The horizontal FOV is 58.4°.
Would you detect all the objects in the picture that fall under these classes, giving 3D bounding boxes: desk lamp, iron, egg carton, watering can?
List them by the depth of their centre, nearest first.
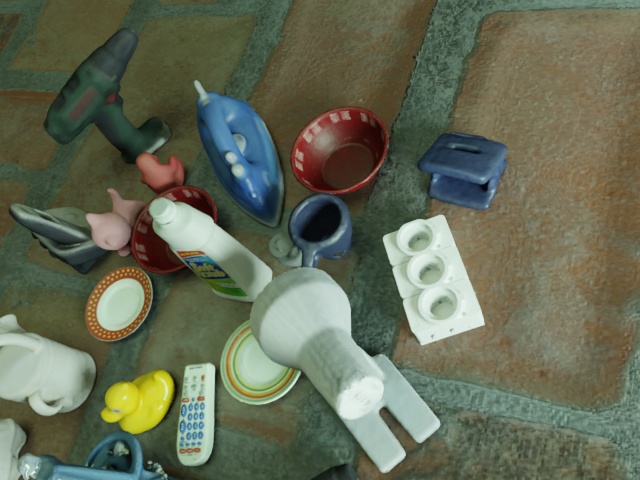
[{"bbox_3d":[0.030,0.151,0.678,0.118,0.214,0.202,-42,57,-2],"label":"desk lamp"},{"bbox_3d":[-0.444,0.187,0.857,0.172,0.194,0.101,23,75,29],"label":"watering can"},{"bbox_3d":[-0.509,0.354,0.873,0.107,0.070,0.150,-18,60,13],"label":"egg carton"},{"bbox_3d":[-0.139,-0.147,0.938,0.118,0.142,0.257,-30,58,5],"label":"iron"}]

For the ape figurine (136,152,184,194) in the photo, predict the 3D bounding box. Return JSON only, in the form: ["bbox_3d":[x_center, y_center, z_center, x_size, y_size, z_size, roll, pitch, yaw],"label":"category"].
[{"bbox_3d":[-0.289,-0.123,1.014,0.077,0.092,0.076,-16,60,14],"label":"ape figurine"}]

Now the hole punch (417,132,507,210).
[{"bbox_3d":[0.203,-0.111,0.816,0.108,0.091,0.101,17,72,28],"label":"hole punch"}]

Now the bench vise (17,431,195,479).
[{"bbox_3d":[-0.243,0.296,0.708,0.207,0.220,0.121,-6,63,19],"label":"bench vise"}]

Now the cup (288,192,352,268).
[{"bbox_3d":[0.008,0.003,0.832,0.091,0.095,0.118,4,66,23],"label":"cup"}]

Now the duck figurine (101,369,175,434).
[{"bbox_3d":[-0.269,0.229,0.832,0.104,0.086,0.077,-46,58,-5],"label":"duck figurine"}]

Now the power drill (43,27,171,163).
[{"bbox_3d":[-0.368,-0.241,1.036,0.230,0.209,0.075,-44,57,-4],"label":"power drill"}]

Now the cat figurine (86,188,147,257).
[{"bbox_3d":[-0.346,-0.029,0.974,0.067,0.118,0.127,-14,60,15],"label":"cat figurine"}]

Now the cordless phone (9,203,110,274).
[{"bbox_3d":[-0.462,-0.032,0.981,0.147,0.185,0.094,29,78,31],"label":"cordless phone"}]

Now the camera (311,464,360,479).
[{"bbox_3d":[-0.006,0.336,0.666,0.137,0.101,0.143,-33,57,3],"label":"camera"}]
